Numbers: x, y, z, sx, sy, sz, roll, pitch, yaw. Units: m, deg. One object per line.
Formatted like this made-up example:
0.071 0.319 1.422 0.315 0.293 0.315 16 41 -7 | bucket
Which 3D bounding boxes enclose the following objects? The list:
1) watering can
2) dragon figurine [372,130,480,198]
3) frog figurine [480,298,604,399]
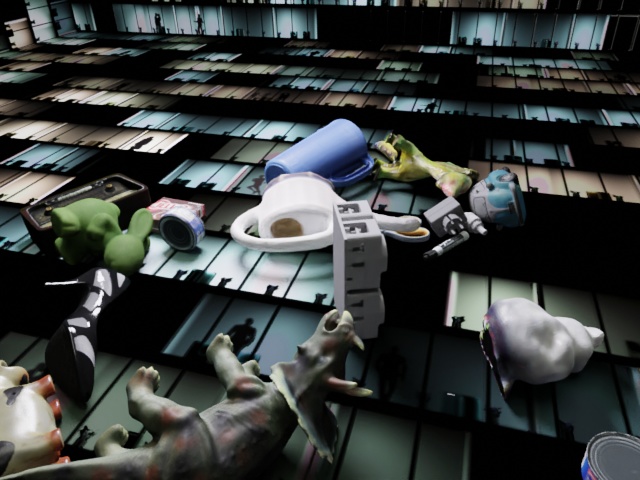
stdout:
0.003 -0.050 1.001 0.348 0.102 0.229 -6 32 -1 | watering can
0.252 -0.173 1.223 0.242 0.120 0.416 17 19 -3 | dragon figurine
0.306 0.133 0.696 0.159 0.121 0.139 -12 12 4 | frog figurine
